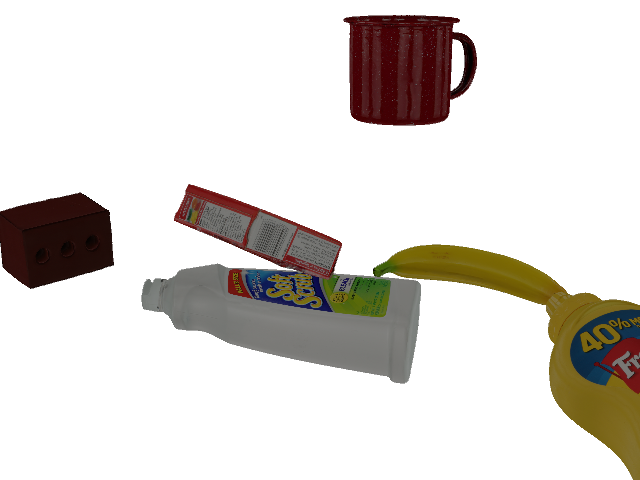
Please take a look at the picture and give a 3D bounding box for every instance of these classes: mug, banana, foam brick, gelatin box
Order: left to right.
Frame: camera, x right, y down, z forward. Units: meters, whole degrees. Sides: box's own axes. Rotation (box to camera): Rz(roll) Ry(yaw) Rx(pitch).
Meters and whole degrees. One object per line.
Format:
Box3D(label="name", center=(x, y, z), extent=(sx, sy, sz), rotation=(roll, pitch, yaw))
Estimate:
Box3D(label="foam brick", center=(-0.219, -0.001, 0.882), extent=(0.078, 0.053, 0.051), rotation=(-18, 31, -33))
Box3D(label="gelatin box", center=(-0.040, -0.005, 0.709), extent=(0.073, 0.030, 0.089), rotation=(21, -1, 42))
Box3D(label="mug", center=(0.075, -0.140, 0.868), extent=(0.117, 0.081, 0.093), rotation=(-8, 17, -26))
Box3D(label="banana", center=(0.156, 0.035, 1.099), extent=(0.198, 0.037, 0.069), rotation=(7, 37, 10))

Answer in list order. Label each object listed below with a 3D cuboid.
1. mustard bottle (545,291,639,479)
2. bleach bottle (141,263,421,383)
Box3D(label="mustard bottle", center=(0.190, 0.085, 0.621), extent=(0.096, 0.058, 0.192), rotation=(-17, 33, -15))
Box3D(label="bleach bottle", center=(-0.039, 0.066, 0.960), extent=(0.251, 0.068, 0.102), rotation=(6, 29, 9))
